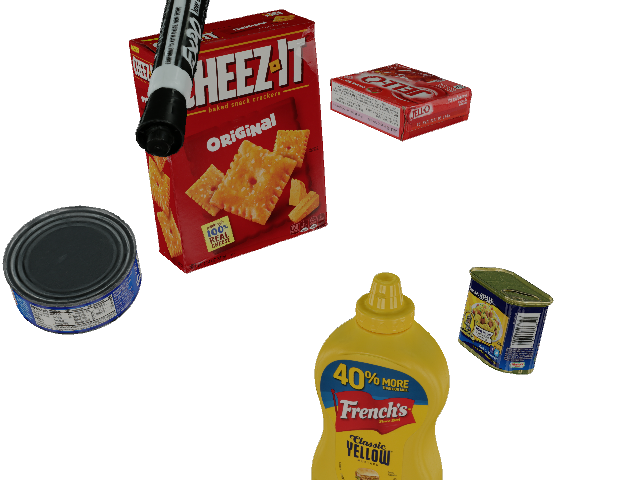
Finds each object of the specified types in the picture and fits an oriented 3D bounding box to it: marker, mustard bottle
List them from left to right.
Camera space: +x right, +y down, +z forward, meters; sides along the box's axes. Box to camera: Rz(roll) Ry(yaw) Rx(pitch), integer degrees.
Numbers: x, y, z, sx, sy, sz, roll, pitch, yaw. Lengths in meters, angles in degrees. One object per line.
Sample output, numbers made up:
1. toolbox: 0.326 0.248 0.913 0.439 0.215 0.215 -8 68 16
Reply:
1. marker: -0.060 -0.078 0.448 0.020 0.121 0.020 1 -45 1
2. mustard bottle: 0.044 0.111 0.768 0.096 0.192 0.058 11 27 19

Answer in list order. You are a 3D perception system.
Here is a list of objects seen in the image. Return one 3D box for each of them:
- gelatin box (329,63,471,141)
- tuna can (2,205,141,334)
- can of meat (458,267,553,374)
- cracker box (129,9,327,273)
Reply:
1. gelatin box: 0.063 -0.112 0.844 0.073 0.030 0.089 -19 32 -34
2. tuna can: -0.161 0.019 0.699 0.086 0.086 0.034 0 -42 1
3. can of meat: 0.194 0.085 1.135 0.057 0.084 0.102 2 18 -25
4. cracker box: -0.080 -0.095 1.009 0.164 0.214 0.072 -18 29 -27
